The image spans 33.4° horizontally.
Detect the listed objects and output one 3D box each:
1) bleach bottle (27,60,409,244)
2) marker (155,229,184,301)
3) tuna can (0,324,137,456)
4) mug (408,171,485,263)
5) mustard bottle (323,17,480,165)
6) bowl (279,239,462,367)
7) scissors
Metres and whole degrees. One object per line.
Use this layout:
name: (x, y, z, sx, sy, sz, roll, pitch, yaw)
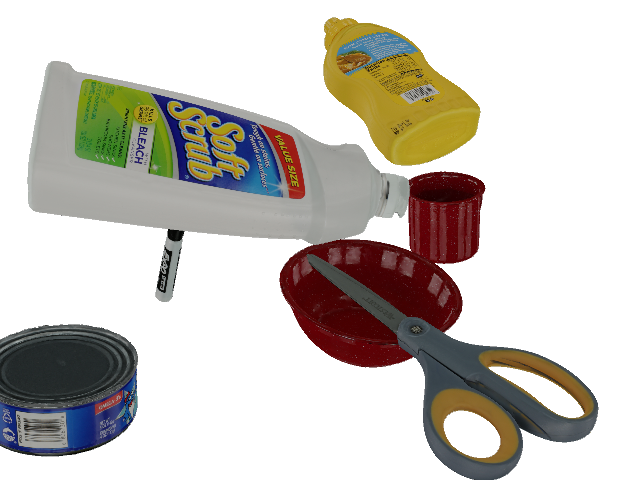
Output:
bleach bottle: (-0.064, -0.052, 0.724, 0.250, 0.102, 0.068, 7, -32, -10)
marker: (-0.160, 0.019, 1.140, 0.020, 0.121, 0.020, 10, 42, -9)
tuna can: (-0.142, 0.080, 0.578, 0.086, 0.034, 0.086, 2, 24, -1)
mug: (0.151, -0.030, 1.247, 0.093, 0.081, 0.117, 18, 33, 36)
mustard bottle: (0.058, -0.151, 0.995, 0.096, 0.058, 0.192, -22, 52, -20)
bowl: (0.041, 0.063, 0.944, 0.162, 0.055, 0.162, 6, 30, -4)
scissors: (0.047, 0.065, 0.573, 0.202, 0.016, 0.096, 22, 43, 30)
